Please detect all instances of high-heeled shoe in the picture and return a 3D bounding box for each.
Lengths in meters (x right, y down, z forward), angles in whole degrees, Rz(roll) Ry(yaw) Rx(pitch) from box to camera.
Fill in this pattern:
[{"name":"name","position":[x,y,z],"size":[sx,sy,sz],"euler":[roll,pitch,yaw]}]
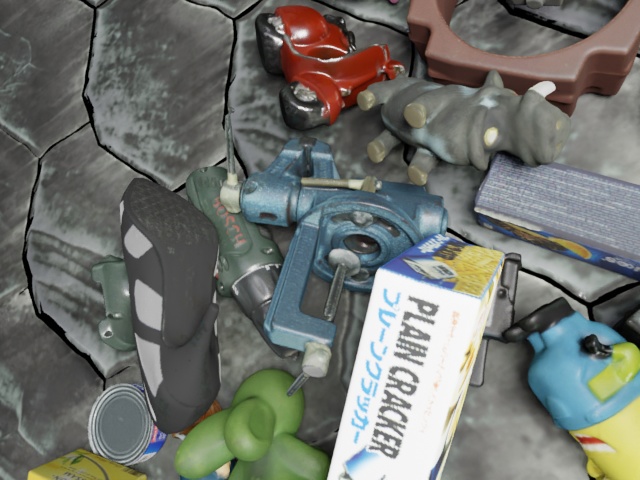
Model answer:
[{"name":"high-heeled shoe","position":[-0.153,0.055,0.518],"size":[0.249,0.086,0.145],"euler":[53,126,42]}]

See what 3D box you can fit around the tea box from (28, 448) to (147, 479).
[{"name":"tea box","position":[-0.238,0.311,0.535],"size":[0.098,0.068,0.169],"euler":[7,94,23]}]

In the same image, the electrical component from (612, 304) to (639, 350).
[{"name":"electrical component","position":[0.271,0.081,0.370],"size":[0.058,0.134,0.115],"euler":[-46,64,5]}]

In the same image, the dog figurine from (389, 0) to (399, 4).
[{"name":"dog figurine","position":[-0.011,-0.328,0.565],"size":[0.219,0.191,0.108],"euler":[9,87,8]}]

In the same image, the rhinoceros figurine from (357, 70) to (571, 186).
[{"name":"rhinoceros figurine","position":[0.115,-0.099,0.460],"size":[0.112,0.073,0.191],"euler":[-26,31,-23]}]

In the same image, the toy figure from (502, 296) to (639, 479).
[{"name":"toy figure","position":[0.220,0.123,0.397],"size":[0.089,0.082,0.180],"euler":[-34,76,9]}]

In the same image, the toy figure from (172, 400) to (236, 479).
[{"name":"toy figure","position":[-0.121,0.203,0.540],"size":[0.064,0.057,0.154],"euler":[-23,65,9]}]

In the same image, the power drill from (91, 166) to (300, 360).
[{"name":"power drill","position":[-0.136,0.047,0.572],"size":[0.207,0.086,0.232],"euler":[-27,68,18]}]

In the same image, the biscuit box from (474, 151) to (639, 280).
[{"name":"biscuit box","position":[0.237,-0.013,0.447],"size":[0.203,0.059,0.062],"euler":[22,85,25]}]

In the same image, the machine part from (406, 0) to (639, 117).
[{"name":"machine part","position":[0.199,-0.226,0.501],"size":[0.202,0.087,0.201],"euler":[19,85,26]}]

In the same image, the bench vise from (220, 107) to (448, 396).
[{"name":"bench vise","position":[-0.002,0.006,0.478],"size":[0.224,0.128,0.241],"euler":[16,49,0]}]

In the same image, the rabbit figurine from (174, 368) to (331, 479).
[{"name":"rabbit figurine","position":[-0.050,0.195,0.477],"size":[0.121,0.159,0.170],"euler":[-32,52,22]}]

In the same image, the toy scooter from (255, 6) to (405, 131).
[{"name":"toy scooter","position":[0.010,-0.191,0.570],"size":[0.135,0.075,0.184],"euler":[-15,54,-7]}]

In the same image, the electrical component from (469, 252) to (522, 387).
[{"name":"electrical component","position":[0.134,0.067,0.477],"size":[0.075,0.047,0.119],"euler":[11,80,24]}]

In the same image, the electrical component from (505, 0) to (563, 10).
[{"name":"electrical component","position":[0.186,-0.223,0.446],"size":[0.094,0.021,0.063],"euler":[13,83,23]}]
